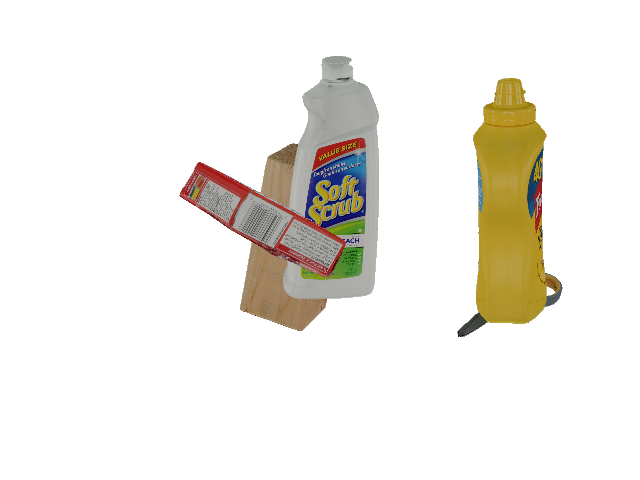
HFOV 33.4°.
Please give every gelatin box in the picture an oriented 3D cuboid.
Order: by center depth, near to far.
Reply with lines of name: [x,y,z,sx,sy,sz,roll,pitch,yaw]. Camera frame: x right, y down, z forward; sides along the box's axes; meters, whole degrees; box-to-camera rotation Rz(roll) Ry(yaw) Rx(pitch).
gelatin box: [-0.037,-0.013,0.695,0.089,0.030,0.073,28,2,-38]

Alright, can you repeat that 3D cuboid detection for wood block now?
wood block: [-0.029,-0.006,1.342,0.090,0.206,0.090,18,22,15]

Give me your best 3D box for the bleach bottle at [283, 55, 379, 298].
bleach bottle: [0.009,-0.064,1.102,0.102,0.251,0.068,-1,25,-1]

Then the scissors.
scissors: [0.171,0.052,1.084,0.201,0.016,0.096,-11,37,-44]

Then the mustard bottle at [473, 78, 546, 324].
mustard bottle: [0.154,-0.035,0.868,0.058,0.192,0.096,1,19,17]
